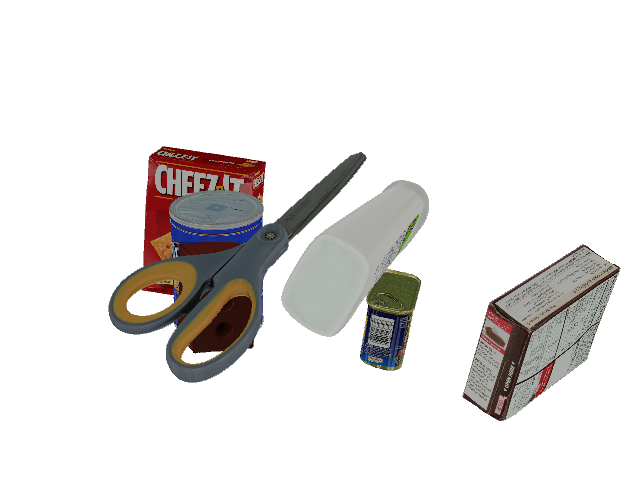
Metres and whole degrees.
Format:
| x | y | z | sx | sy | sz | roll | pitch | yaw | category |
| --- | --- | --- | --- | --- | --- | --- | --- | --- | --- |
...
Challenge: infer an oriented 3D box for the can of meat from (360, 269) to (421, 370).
| x | y | z | sx | sy | sz | roll | pitch | yaw | category |
| --- | --- | --- | --- | --- | --- | --- | --- | --- | --- |
| 0.083 | 0.095 | 1.281 | 0.057 | 0.084 | 0.102 | 12 | 25 | 7 | can of meat |

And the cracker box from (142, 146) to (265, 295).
| x | y | z | sx | sy | sz | roll | pitch | yaw | category |
| --- | --- | --- | --- | --- | --- | --- | --- | --- | --- |
| -0.175 | -0.019 | 1.588 | 0.164 | 0.214 | 0.072 | 9 | 19 | 9 | cracker box |

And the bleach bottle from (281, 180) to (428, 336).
| x | y | z | sx | sy | sz | roll | pitch | yaw | category |
| --- | --- | --- | --- | --- | --- | --- | --- | --- | --- |
| 0.052 | 0.002 | 1.069 | 0.068 | 0.103 | 0.250 | 34 | 28 | 9 | bleach bottle |

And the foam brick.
| x | y | z | sx | sy | sz | roll | pitch | yaw | category |
| --- | --- | --- | --- | --- | --- | --- | --- | --- | --- |
| -0.084 | 0.044 | 0.857 | 0.052 | 0.078 | 0.051 | -3 | 14 | -22 | foam brick |

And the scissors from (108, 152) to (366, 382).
| x | y | z | sx | sy | sz | roll | pitch | yaw | category |
| --- | --- | --- | --- | --- | --- | --- | --- | --- | --- |
| -0.050 | 0.002 | 0.627 | 0.096 | 0.016 | 0.201 | 12 | 45 | 17 | scissors |

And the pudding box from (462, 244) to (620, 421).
| x | y | z | sx | sy | sz | roll | pitch | yaw | category |
| --- | --- | --- | --- | --- | --- | --- | --- | --- | --- |
| 0.155 | 0.064 | 0.748 | 0.039 | 0.090 | 0.113 | 34 | 43 | 31 | pudding box |

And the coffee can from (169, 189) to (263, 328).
| x | y | z | sx | sy | sz | roll | pitch | yaw | category |
| --- | --- | --- | --- | --- | --- | --- | --- | --- | --- |
| -0.114 | 0.027 | 1.186 | 0.103 | 0.140 | 0.103 | 1 | 23 | 0 | coffee can |
